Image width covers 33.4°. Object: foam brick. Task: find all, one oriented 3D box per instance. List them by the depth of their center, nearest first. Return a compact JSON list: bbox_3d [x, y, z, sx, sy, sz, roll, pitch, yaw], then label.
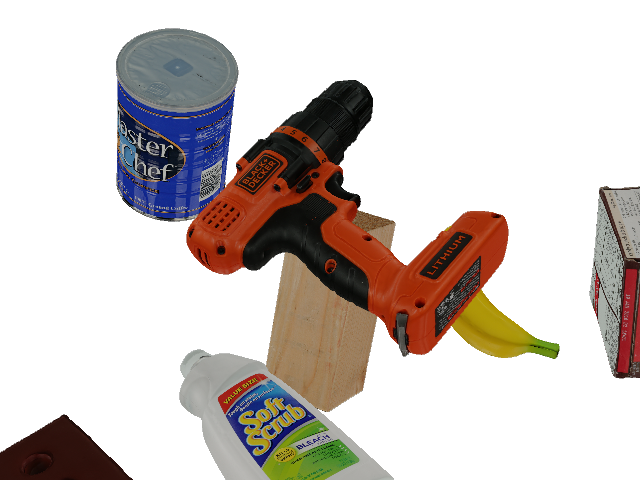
[{"bbox_3d":[-0.112,0.129,0.481,0.052,0.051,0.078,-31,44,-31],"label":"foam brick"}]

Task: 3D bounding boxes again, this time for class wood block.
[{"bbox_3d":[0.009,0.071,1.192,0.090,0.206,0.090,18,17,25],"label":"wood block"}]

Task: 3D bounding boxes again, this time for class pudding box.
[{"bbox_3d":[0.209,0.025,0.715,0.039,0.090,0.113,0,28,4],"label":"pudding box"}]

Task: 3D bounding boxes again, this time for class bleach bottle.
[{"bbox_3d":[-0.049,0.160,0.851,0.102,0.068,0.251,-22,34,-27],"label":"bleach bottle"}]

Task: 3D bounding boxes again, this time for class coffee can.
[{"bbox_3d":[-0.130,-0.101,0.948,0.102,0.103,0.140,0,-41,-11],"label":"coffee can"}]

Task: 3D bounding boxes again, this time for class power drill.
[{"bbox_3d":[0.029,-0.020,0.726,0.188,0.184,0.057,28,-26,27],"label":"power drill"}]

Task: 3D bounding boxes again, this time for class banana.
[{"bbox_3d":[0.129,0.043,0.908,0.069,0.037,0.198,6,32,-22],"label":"banana"}]
